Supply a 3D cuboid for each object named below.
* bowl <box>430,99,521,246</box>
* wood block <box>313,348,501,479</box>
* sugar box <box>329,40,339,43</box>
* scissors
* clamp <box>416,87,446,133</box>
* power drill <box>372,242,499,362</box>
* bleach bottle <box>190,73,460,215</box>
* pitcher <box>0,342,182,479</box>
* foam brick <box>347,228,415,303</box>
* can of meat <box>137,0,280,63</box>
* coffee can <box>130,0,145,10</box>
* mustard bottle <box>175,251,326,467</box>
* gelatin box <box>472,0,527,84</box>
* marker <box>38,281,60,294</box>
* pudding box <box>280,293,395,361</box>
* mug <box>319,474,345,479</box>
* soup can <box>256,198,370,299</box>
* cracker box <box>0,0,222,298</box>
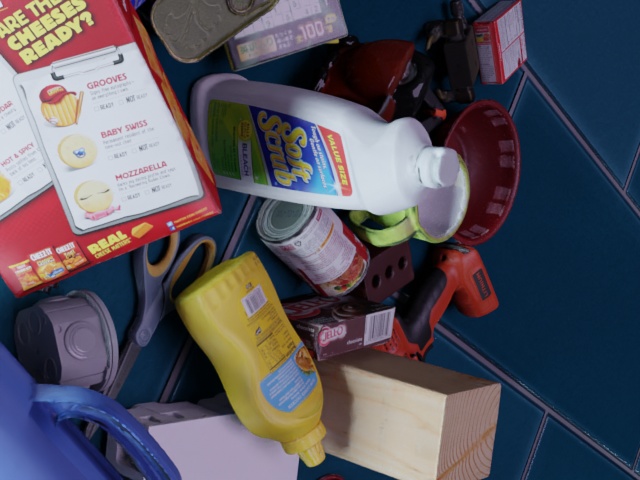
[{"bbox_3d":[0.157,-0.077,1.181,0.161,0.055,0.162,-13,108,-46],"label":"bowl"},{"bbox_3d":[0.055,0.159,1.004,0.090,0.206,0.090,-1,99,-49],"label":"wood block"},{"bbox_3d":[-0.027,-0.264,0.943,0.093,0.048,0.176,-7,101,-42],"label":"sugar box"},{"bbox_3d":[-0.155,0.061,0.890,0.201,0.016,0.096,-54,135,-28],"label":"scissors"},{"bbox_3d":[0.064,-0.145,1.077,0.171,0.039,0.120,-11,110,-46],"label":"clamp"},{"bbox_3d":[0.125,0.108,1.184,0.187,0.057,0.184,-49,131,-30],"label":"power drill"},{"bbox_3d":[0.001,-0.078,0.858,0.067,0.251,0.102,-14,108,-46],"label":"bleach bottle"},{"bbox_3d":[-0.218,0.157,0.753,0.149,0.145,0.242,-49,128,-30],"label":"pitcher"},{"bbox_3d":[0.052,0.029,1.090,0.078,0.051,0.053,-33,121,-40],"label":"foam brick"},{"bbox_3d":[-0.091,-0.192,0.833,0.102,0.084,0.057,-36,120,-4],"label":"can of meat"},{"bbox_3d":[-0.137,-0.238,0.782,0.140,0.103,0.102,-51,132,-28],"label":"coffee can"},{"bbox_3d":[-0.047,0.111,0.922,0.191,0.058,0.096,62,33,-9],"label":"mustard bottle"},{"bbox_3d":[0.205,-0.226,1.212,0.089,0.030,0.073,-45,130,-49],"label":"gelatin box"},{"bbox_3d":[-0.196,-0.017,0.828,0.020,0.020,0.121,22,82,-48],"label":"marker"},{"bbox_3d":[0.003,0.079,1.017,0.113,0.090,0.039,-6,105,-48],"label":"pudding box"},{"bbox_3d":[0.025,0.296,1.095,0.117,0.082,0.093,22,82,-48],"label":"mug"},{"bbox_3d":[-0.007,0.001,1.007,0.102,0.069,0.068,47,64,-42],"label":"soup can"},{"bbox_3d":[-0.184,-0.085,0.731,0.164,0.072,0.213,-23,123,2],"label":"cracker box"}]
